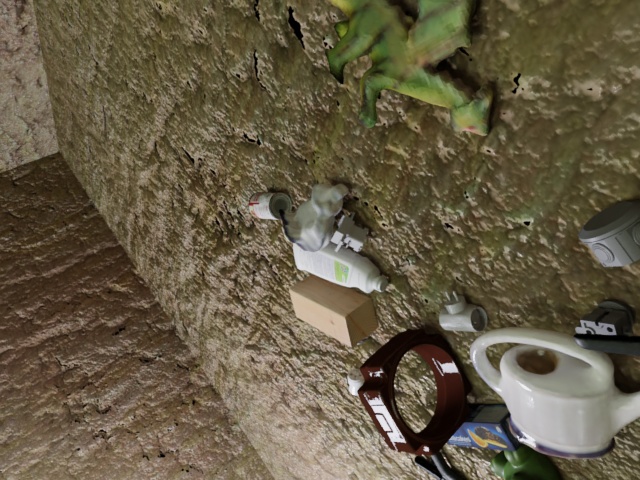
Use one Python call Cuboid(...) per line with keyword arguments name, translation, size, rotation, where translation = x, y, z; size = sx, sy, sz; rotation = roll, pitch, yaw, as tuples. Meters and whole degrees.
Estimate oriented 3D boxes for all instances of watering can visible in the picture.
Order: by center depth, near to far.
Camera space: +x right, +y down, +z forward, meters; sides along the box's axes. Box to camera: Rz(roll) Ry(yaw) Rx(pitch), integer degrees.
Cuboid(name="watering can", translation=(0.392, 0.233, 0.754), size=(0.348, 0.106, 0.220), rotation=(7, 127, 38))

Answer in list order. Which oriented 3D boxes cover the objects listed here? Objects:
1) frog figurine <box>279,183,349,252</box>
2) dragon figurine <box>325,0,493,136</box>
Cuboid(name="frog figurine", translation=(0.003, -0.054, 1.081), size=(0.122, 0.158, 0.139), rotation=(53, -166, -14))
Cuboid(name="dragon figurine", translation=(0.114, -0.315, 0.729), size=(0.240, 0.124, 0.409), rotation=(-25, 97, 42))
